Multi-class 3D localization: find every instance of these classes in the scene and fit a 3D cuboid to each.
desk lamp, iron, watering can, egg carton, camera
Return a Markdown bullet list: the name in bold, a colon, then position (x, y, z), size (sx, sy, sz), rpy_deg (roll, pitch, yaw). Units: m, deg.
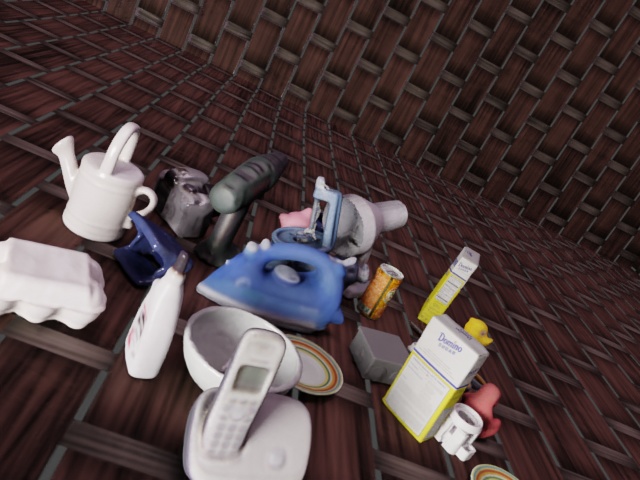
- **desk lamp**: position (0.083, 0.008, 1.176), size (0.204, 0.213, 0.117), rpy_deg (3, 32, -48)
- **iron**: position (-0.063, 0.060, 0.973), size (0.259, 0.141, 0.118), rpy_deg (17, 24, -28)
- **watering can**: position (-0.346, -0.105, 0.927), size (0.173, 0.194, 0.100), rpy_deg (18, 23, -26)
- **egg carton**: position (-0.350, 0.056, 0.725), size (0.151, 0.069, 0.107), rpy_deg (15, 25, -32)
- **camera**: position (-0.242, -0.081, 1.134), size (0.137, 0.101, 0.142), rpy_deg (4, 31, -47)

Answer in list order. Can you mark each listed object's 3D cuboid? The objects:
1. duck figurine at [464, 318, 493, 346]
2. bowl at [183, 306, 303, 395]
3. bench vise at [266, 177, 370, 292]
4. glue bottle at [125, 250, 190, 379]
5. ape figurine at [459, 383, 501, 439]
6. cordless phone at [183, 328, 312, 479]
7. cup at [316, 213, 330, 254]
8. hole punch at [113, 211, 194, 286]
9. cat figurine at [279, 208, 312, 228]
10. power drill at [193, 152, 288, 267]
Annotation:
- **duck figurine**: position (0.308, 0.200, 1.192), size (0.104, 0.086, 0.078), rpy_deg (35, 22, 17)
- **bowl**: position (-0.111, 0.167, 0.760), size (0.168, 0.074, 0.167), rpy_deg (25, 21, -10)
- **bench vise**: position (0.008, -0.002, 1.095), size (0.208, 0.219, 0.121), rpy_deg (21, 22, -19)
- **glue bottle**: position (-0.196, 0.084, 0.706), size (0.037, 0.173, 0.078), rpy_deg (14, 25, -34)
- **ape figurine**: position (0.268, 0.279, 0.952), size (0.076, 0.092, 0.077), rpy_deg (13, 26, -35)
- **cordless phone**: position (-0.059, 0.185, 0.628), size (0.148, 0.185, 0.094), rpy_deg (16, 24, -30)
- **cup**: position (0.012, 0.001, 1.271), size (0.118, 0.095, 0.091), rpy_deg (14, 25, -34)
- **hole punch**: position (-0.258, 0.012, 0.912), size (0.101, 0.091, 0.108), rpy_deg (2, 33, -49)
- **cat figurine**: position (-0.035, -0.008, 1.199), size (0.128, 0.117, 0.067), rpy_deg (27, 21, -4)
- **power drill**: position (-0.146, -0.060, 1.053), size (0.075, 0.208, 0.230), rpy_deg (30, 21, 6)
